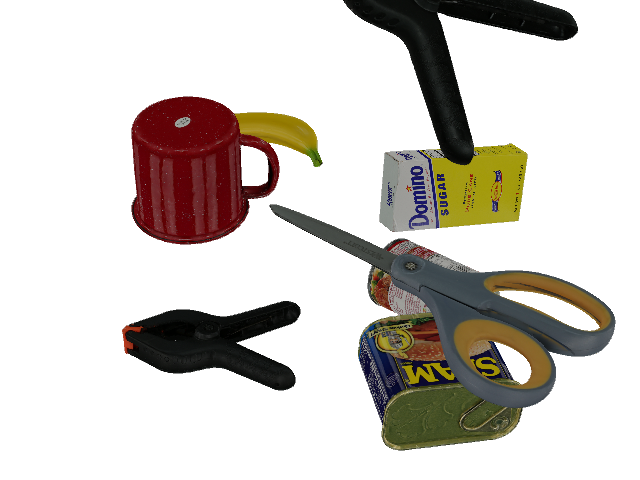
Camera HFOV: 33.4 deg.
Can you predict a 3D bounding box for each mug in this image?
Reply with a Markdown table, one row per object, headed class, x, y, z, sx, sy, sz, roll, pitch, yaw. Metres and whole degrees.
| class | x | y | z | sx | sy | sz | roll | pitch | yaw |
| --- | --- | --- | --- | --- | --- | --- | --- | --- | --- |
| mug | -0.090 | -0.057 | 0.821 | 0.117 | 0.081 | 0.093 | 2 | 39 | 0 |

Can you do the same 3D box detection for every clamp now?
| class | x | y | z | sx | sy | sz | roll | pitch | yaw |
| --- | --- | --- | --- | --- | --- | --- | --- | --- | --- |
| clamp | 0.073 | -0.163 | 0.764 | 0.210 | 0.164 | 0.036 | 37 | -27 | -6 |
| clamp | -0.097 | 0.090 | 1.013 | 0.171 | 0.039 | 0.120 | 8 | 27 | 7 |

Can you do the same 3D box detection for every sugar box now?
| class | x | y | z | sx | sy | sz | roll | pitch | yaw |
| --- | --- | --- | --- | --- | --- | --- | --- | --- | --- |
| sugar box | 0.162 | -0.064 | 1.302 | 0.176 | 0.093 | 0.048 | -7 | 24 | -22 |

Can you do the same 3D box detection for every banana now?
| class | x | y | z | sx | sy | sz | roll | pitch | yaw |
| --- | --- | --- | --- | --- | --- | --- | --- | --- | --- |
| banana | -0.086 | -0.131 | 1.318 | 0.198 | 0.037 | 0.069 | 6 | 40 | 15 |

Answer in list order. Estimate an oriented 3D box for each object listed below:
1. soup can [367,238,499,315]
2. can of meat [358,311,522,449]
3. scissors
| class | x | y | z | sx | sy | sz | roll | pitch | yaw |
| --- | --- | --- | --- | --- | --- | --- | --- | --- | --- |
| soup can | 0.103 | 0.046 | 0.971 | 0.102 | 0.068 | 0.068 | 25 | 17 | 39 |
| can of meat | 0.083 | 0.097 | 0.768 | 0.102 | 0.057 | 0.084 | -4 | 37 | -12 |
| scissors | 0.047 | 0.031 | 0.551 | 0.202 | 0.016 | 0.096 | 14 | 43 | 18 |
